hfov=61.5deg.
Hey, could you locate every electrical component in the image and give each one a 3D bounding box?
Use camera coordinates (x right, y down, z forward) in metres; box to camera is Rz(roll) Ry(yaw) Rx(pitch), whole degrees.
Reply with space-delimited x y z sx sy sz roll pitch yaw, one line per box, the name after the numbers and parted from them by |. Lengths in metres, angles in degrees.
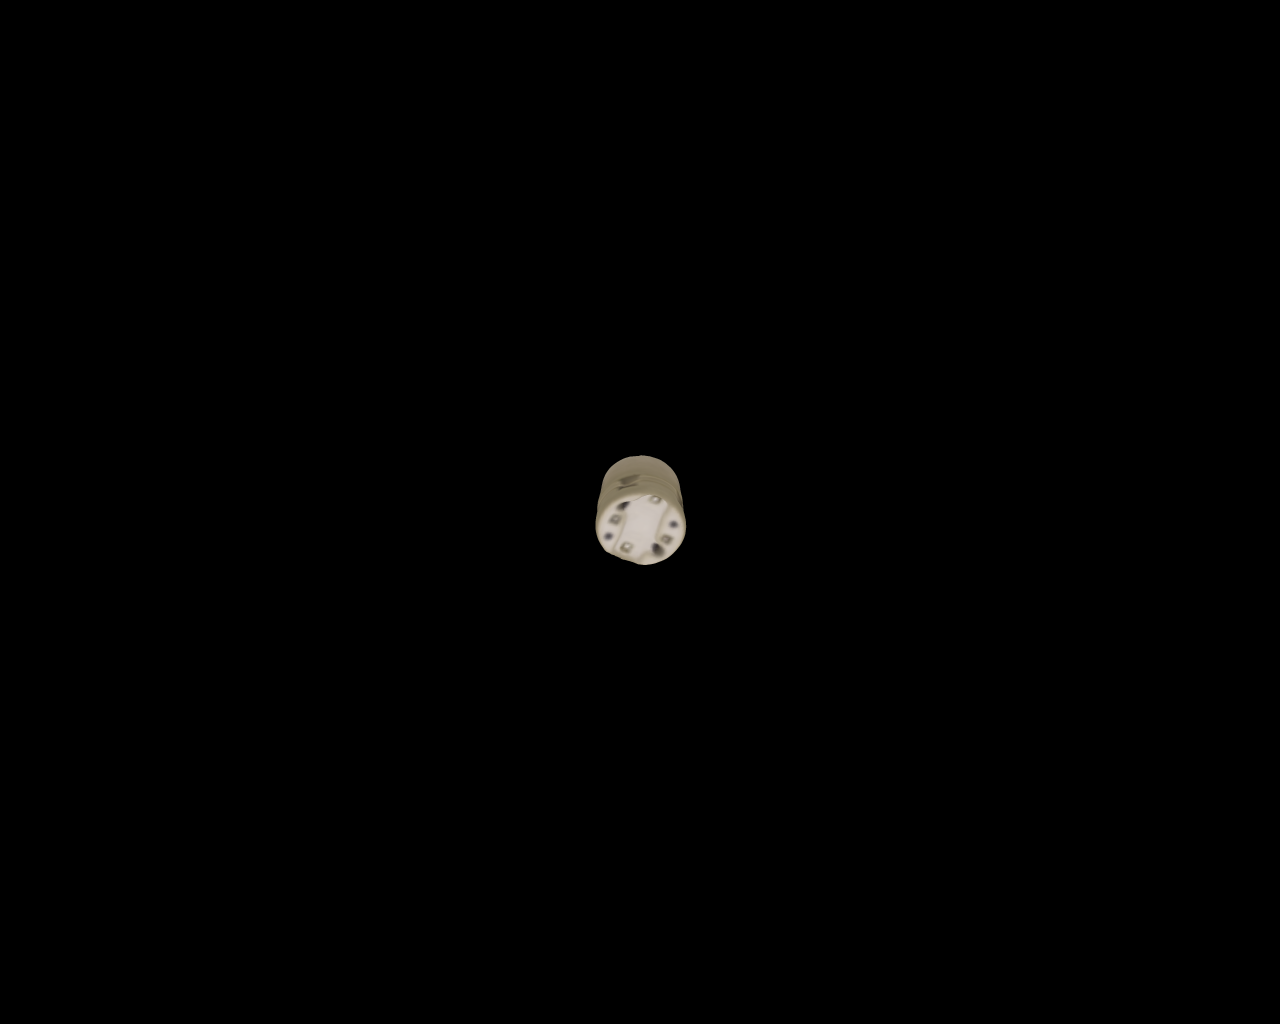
0.001 -0.003 0.650 0.055 0.055 0.047 0 36 0 | electrical component
